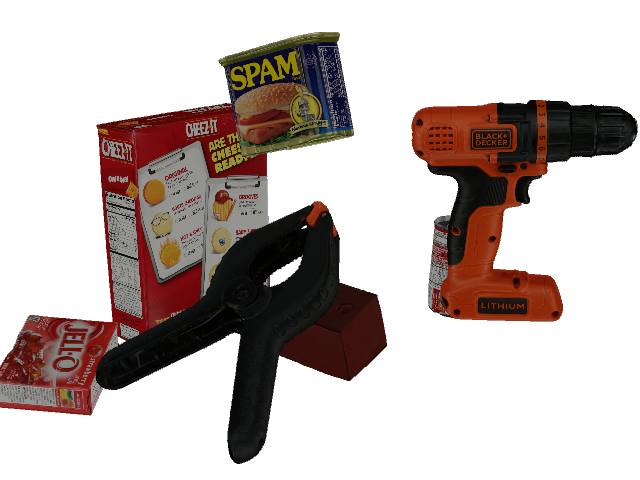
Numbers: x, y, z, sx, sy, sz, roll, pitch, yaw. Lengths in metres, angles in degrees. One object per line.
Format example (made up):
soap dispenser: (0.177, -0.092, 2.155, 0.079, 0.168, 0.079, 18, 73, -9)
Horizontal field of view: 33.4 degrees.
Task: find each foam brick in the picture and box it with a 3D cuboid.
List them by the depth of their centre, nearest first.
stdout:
foam brick: (0.005, 0.068, 0.847, 0.078, 0.051, 0.052, 15, 39, 34)

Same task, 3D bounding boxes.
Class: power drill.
power drill: (0.171, -0.026, 0.907, 0.184, 0.188, 0.057, 1, 17, 10)

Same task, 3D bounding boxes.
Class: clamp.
clamp: (-0.037, 0.050, 0.623, 0.120, 0.171, 0.039, 34, -21, 31)

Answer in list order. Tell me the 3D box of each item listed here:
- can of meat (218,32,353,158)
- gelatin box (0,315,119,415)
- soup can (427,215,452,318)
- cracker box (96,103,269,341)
can of meat: (-0.027, -0.117, 0.871, 0.102, 0.084, 0.057, -9, 4, 34)
gelatin box: (-0.200, 0.094, 0.819, 0.073, 0.030, 0.089, 5, 30, 3)
soup can: (0.156, 0.029, 1.188, 0.068, 0.102, 0.068, 3, 15, -1)
cracker box: (-0.131, -0.019, 1.056, 0.072, 0.214, 0.163, 13, 21, 43)
